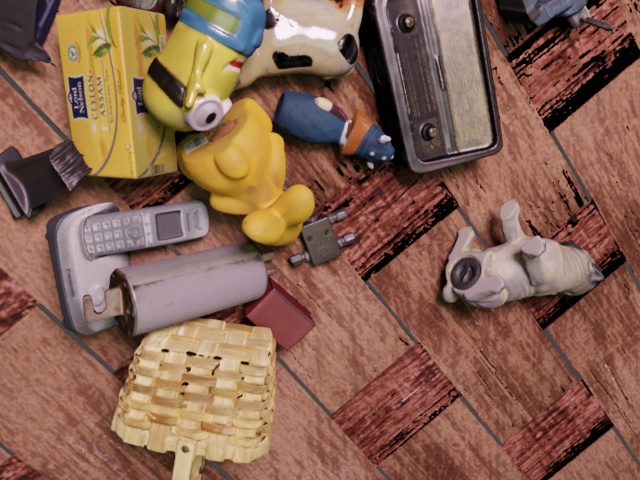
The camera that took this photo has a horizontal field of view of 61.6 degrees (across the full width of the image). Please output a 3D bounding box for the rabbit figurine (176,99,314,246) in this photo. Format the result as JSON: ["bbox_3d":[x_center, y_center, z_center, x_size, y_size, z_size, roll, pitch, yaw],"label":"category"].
[{"bbox_3d":[-0.067,-0.059,0.628,0.122,0.163,0.173,-37,128,-11],"label":"rabbit figurine"}]

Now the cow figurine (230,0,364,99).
[{"bbox_3d":[-0.050,-0.222,0.616,0.195,0.085,0.127,1,98,-13],"label":"cow figurine"}]

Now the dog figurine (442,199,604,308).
[{"bbox_3d":[0.284,0.055,0.755,0.190,0.121,0.172,30,130,-34],"label":"dog figurine"}]

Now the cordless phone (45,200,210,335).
[{"bbox_3d":[-0.221,0.023,0.646,0.184,0.089,0.146,-11,106,-25],"label":"cordless phone"}]

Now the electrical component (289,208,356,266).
[{"bbox_3d":[-0.001,-0.002,0.710,0.094,0.021,0.063,-23,107,-5],"label":"electrical component"}]

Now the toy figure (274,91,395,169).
[{"bbox_3d":[0.022,-0.137,0.660,0.154,0.064,0.057,17,80,-15],"label":"toy figure"}]

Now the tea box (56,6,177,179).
[{"bbox_3d":[-0.217,-0.154,0.580,0.098,0.068,0.169,5,106,28],"label":"tea box"}]

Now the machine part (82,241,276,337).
[{"bbox_3d":[-0.150,0.054,0.627,0.243,0.079,0.079,-14,109,-40],"label":"machine part"}]

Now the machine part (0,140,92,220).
[{"bbox_3d":[-0.312,-0.069,0.590,0.139,0.039,0.084,-10,103,29],"label":"machine part"}]

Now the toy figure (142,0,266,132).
[{"bbox_3d":[-0.109,-0.191,0.528,0.082,0.089,0.180,2,116,-58],"label":"toy figure"}]

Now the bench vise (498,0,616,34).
[{"bbox_3d":[0.307,-0.379,0.631,0.240,0.129,0.223,-44,107,9],"label":"bench vise"}]

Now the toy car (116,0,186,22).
[{"bbox_3d":[-0.171,-0.337,0.574,0.089,0.053,0.202,18,104,-5],"label":"toy car"}]

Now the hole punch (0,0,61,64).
[{"bbox_3d":[-0.329,-0.266,0.551,0.142,0.092,0.115,22,128,-19],"label":"hole punch"}]

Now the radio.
[{"bbox_3d":[0.135,-0.203,0.661,0.131,0.073,0.229,-18,106,-7],"label":"radio"}]
